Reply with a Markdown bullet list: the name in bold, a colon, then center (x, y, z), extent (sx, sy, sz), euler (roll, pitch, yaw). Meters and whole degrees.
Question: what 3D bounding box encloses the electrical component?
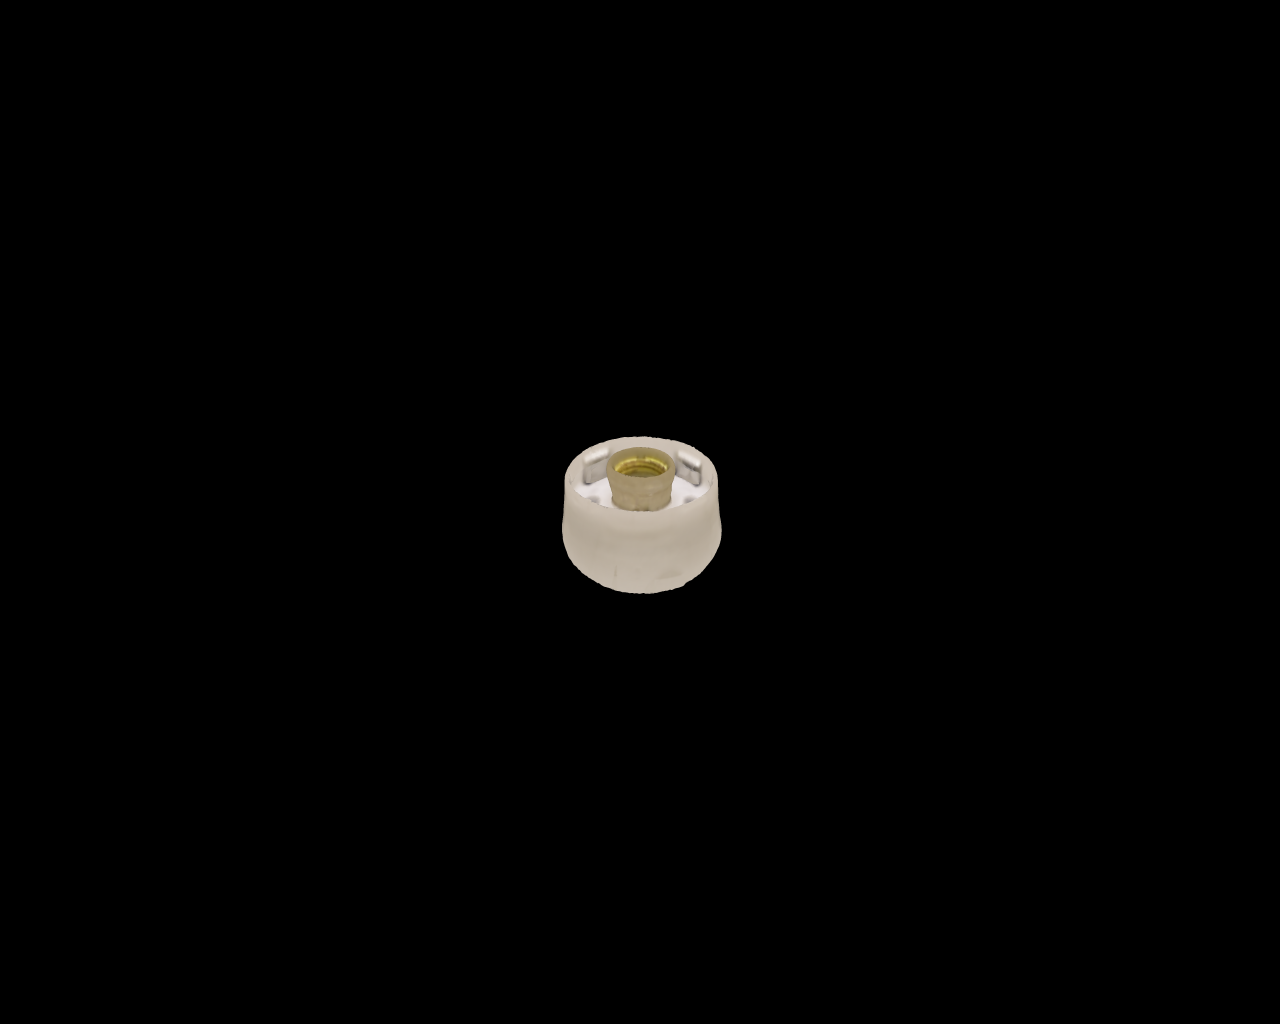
- **electrical component**: center (0.001, -0.003, 0.650), extent (0.099, 0.064, 0.099), euler (0, 33, 0)
